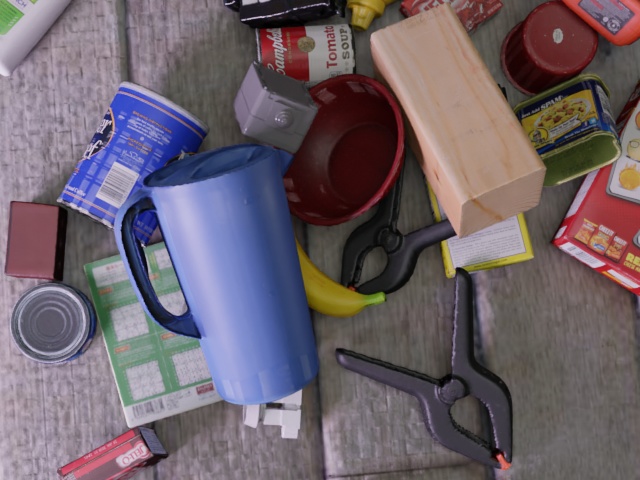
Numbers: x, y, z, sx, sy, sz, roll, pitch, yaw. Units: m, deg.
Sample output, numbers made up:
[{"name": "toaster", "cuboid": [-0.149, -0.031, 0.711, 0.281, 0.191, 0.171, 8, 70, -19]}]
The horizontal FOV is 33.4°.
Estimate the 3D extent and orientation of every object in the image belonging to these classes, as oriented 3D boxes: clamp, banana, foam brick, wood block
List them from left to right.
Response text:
[{"name": "foam brick", "cuboid": [-0.294, 0.002, 1.109, 0.051, 0.053, 0.078, 3, 85, -2]}, {"name": "banana", "cuboid": [-0.018, 0.017, 1.116, 0.069, 0.037, 0.198, -43, 74, -2]}, {"name": "clamp", "cuboid": [0.087, 0.001, 1.109, 0.120, 0.039, 0.171, 33, 101, 26]}, {"name": "clamp", "cuboid": [0.126, 0.154, 1.111, 0.165, 0.036, 0.210, -28, 94, 10]}, {"name": "wood block", "cuboid": [0.133, -0.119, 1.062, 0.090, 0.091, 0.206, -23, 67, -4]}]

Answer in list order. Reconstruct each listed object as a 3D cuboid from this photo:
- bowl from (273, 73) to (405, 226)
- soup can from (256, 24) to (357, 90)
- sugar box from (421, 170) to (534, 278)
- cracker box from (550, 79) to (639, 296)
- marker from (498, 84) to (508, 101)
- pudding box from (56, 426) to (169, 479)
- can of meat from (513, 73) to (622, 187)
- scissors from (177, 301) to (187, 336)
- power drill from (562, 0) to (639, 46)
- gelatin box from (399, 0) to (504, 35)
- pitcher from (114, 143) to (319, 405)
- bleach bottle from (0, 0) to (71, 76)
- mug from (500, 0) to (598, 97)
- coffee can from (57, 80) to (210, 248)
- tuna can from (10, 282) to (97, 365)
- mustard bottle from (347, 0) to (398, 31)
[{"name": "bowl", "cuboid": [0.030, -0.087, 1.103, 0.162, 0.055, 0.162, -10, 72, 33]}, {"name": "soup can", "cuboid": [-0.015, -0.193, 1.133, 0.102, 0.068, 0.068, -4, 84, -3]}, {"name": "sugar box", "cuboid": [0.160, -0.055, 1.136, 0.093, 0.048, 0.176, -12, 82, 1]}, {"name": "cracker box", "cuboid": [0.368, -0.048, 1.131, 0.164, 0.072, 0.213, 30, 83, 0]}, {"name": "marker", "cuboid": [0.205, -0.111, 1.156, 0.020, 0.020, 0.121, -13, 85, -4]}, {"name": "pudding box", "cuboid": [-0.203, 0.221, 1.059, 0.090, 0.113, 0.039, -27, 82, -5]}, {"name": "can of meat", "cuboid": [0.256, -0.112, 1.107, 0.102, 0.057, 0.084, -24, 48, 25]}, {"name": "scissors", "cuboid": [-0.098, 0.000, 1.112, 0.096, 0.016, 0.202, -2, 75, 22]}, {"name": "power drill", "cuboid": [0.316, -0.299, 1.122, 0.184, 0.057, 0.187, 40, 53, 3]}, {"name": "gelatin box", "cuboid": [0.143, -0.254, 1.163, 0.089, 0.030, 0.073, -38, 87, -6]}, {"name": "pitcher", "cuboid": [-0.088, 0.037, 1.040, 0.149, 0.144, 0.243, -7, 108, 21]}, {"name": "bleach bottle", "cuboid": [-0.296, -0.301, 1.137, 0.102, 0.068, 0.250, 35, 81, 1]}, {"name": "mug", "cuboid": [0.257, -0.211, 1.138, 0.117, 0.081, 0.093, -26, 86, -5]}, {"name": "coffee can", "cuboid": [-0.191, -0.077, 1.096, 0.103, 0.103, 0.140, 27, 84, 1]}, {"name": "tuna can", "cuboid": [-0.278, 0.087, 1.110, 0.086, 0.034, 0.086, 0, 84, -1]}, {"name": "mustard bottle", "cuboid": [0.071, -0.317, 1.153, 0.096, 0.058, 0.191, 18, 84, 4]}]
